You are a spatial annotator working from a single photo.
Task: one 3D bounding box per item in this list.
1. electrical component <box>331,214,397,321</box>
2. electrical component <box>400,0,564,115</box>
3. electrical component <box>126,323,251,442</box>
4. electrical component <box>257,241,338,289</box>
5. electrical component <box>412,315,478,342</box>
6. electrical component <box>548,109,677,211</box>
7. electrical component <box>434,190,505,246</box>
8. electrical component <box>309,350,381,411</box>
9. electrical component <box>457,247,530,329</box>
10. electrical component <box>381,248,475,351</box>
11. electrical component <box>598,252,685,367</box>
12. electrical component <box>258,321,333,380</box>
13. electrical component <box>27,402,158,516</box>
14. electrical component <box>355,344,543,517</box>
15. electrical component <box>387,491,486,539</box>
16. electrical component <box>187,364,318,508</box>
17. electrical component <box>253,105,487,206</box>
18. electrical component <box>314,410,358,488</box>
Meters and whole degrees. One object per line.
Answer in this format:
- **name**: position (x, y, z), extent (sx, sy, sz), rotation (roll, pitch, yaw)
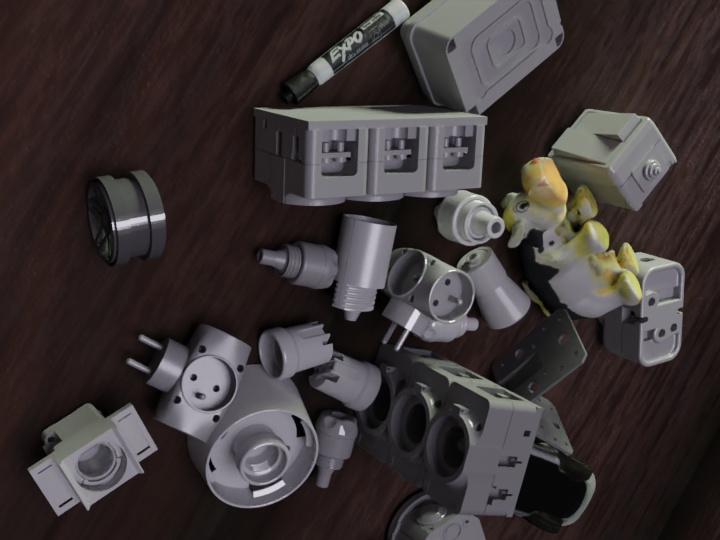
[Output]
- **electrical component**: position (0.000, 0.000, 0.845), extent (0.043, 0.043, 0.081), rotation (6, 100, -32)
- **electrical component**: position (0.095, -0.183, 0.836), extent (0.113, 0.057, 0.078), rotation (-41, 133, -16)
- **electrical component**: position (-0.131, 0.074, 0.784), extent (0.079, 0.044, 0.077), rotation (29, 77, -18)
- **electrical component**: position (-0.049, -0.006, 0.820), extent (0.061, 0.035, 0.035), rotation (11, 98, -30)
- **electrical component**: position (0.074, 0.044, 0.908), extent (0.061, 0.035, 0.035), rotation (6, 100, -35)
- **electrical component**: position (0.217, -0.097, 0.919), extent (0.061, 0.096, 0.061), rotation (-50, 122, -11)
- **electrical component**: position (0.093, -0.040, 0.879), extent (0.043, 0.062, 0.043), rotation (-9, 108, -29)
- **electrical component**: position (-0.013, 0.087, 0.865), extent (0.046, 0.040, 0.040), rotation (28, 88, -28)
- **electrical component**: position (0.112, 0.013, 0.919), extent (0.044, 0.044, 0.065), rotation (-43, 116, -15)
- **electrical component**: position (0.043, 0.027, 0.859), extent (0.044, 0.077, 0.079), rotation (32, 86, -33)
- **electrical component**: position (0.261, 0.035, 1.003), extent (0.054, 0.059, 0.095), rotation (-11, 108, -29)
- **electrical component**: position (-0.050, 0.061, 0.835), extent (0.046, 0.040, 0.040), rotation (-13, 110, -33)
- **electrical component**: position (-0.190, 0.127, 0.753), extent (0.081, 0.064, 0.042), rotation (-33, 117, -20)
- **electrical component**: position (0.063, 0.123, 0.853), extent (0.062, 0.150, 0.089), rotation (10, 98, -34)
- **electrical component**: position (0.069, 0.239, 0.947), extent (0.080, 0.051, 0.080), rotation (-9, 107, -29)
- **electrical component**: position (-0.082, 0.131, 0.834), extent (0.099, 0.064, 0.099), rotation (-11, 120, -20)
- **electrical component**: position (0.007, -0.086, 0.798), extent (0.150, 0.089, 0.061), rotation (-6, 106, -30)
- **electrical component**: position (-0.024, 0.147, 0.877), extent (0.035, 0.035, 0.061), rotation (10, 100, -33)
